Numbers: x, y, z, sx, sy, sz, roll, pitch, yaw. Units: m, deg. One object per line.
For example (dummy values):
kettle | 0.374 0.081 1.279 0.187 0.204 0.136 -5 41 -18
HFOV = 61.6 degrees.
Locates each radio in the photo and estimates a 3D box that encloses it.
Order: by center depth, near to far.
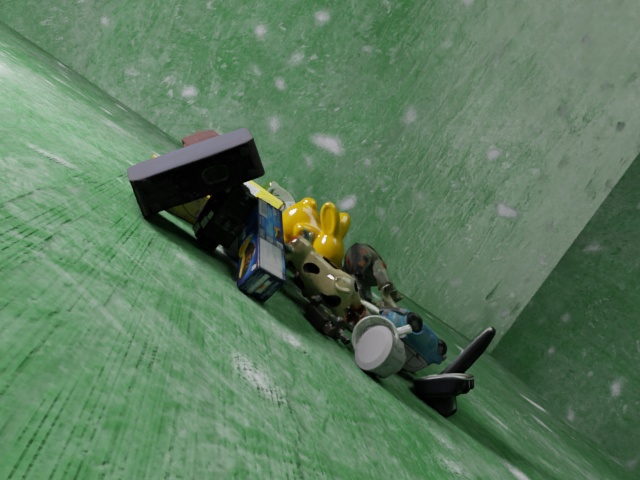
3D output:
radio | -0.216 -0.122 0.943 0.131 0.230 0.073 -132 -158 -63

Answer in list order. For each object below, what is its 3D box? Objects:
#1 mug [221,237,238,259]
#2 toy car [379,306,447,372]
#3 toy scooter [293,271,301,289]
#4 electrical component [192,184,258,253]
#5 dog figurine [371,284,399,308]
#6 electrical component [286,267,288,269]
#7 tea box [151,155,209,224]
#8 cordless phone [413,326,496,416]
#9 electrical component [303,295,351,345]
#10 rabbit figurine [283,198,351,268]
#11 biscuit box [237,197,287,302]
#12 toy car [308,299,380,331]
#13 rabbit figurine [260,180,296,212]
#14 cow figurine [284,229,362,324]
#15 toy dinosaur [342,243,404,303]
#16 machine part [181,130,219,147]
mug | -0.124 0.007 1.073 0.107 0.109 0.081 44 9 -24
toy car | 0.172 0.212 1.086 0.161 0.103 0.109 45 -20 -16
toy scooter | -0.015 0.088 1.244 0.135 0.075 0.184 33 9 -28
electrical component | -0.177 -0.045 0.985 0.058 0.134 0.115 34 6 -24
dog figurine | 0.175 0.220 1.248 0.191 0.121 0.172 56 7 21
electrical component | -0.100 0.037 1.256 0.075 0.048 0.119 47 9 20
tea box | -0.307 -0.107 1.139 0.098 0.068 0.170 30 5 -45
cordless phone | 0.273 0.238 1.027 0.089 0.184 0.146 42 6 26
electrical component | 0.012 0.143 0.981 0.078 0.045 0.102 31 5 -33
rabbit figurine | -0.002 -0.004 1.177 0.173 0.162 0.121 48 9 36
biscuit box | -0.103 0.011 0.938 0.059 0.063 0.203 32 28 -28
toy car | 0.063 0.147 1.150 0.202 0.073 0.056 34 3 -7
rabbit figurine | -0.146 -0.057 1.303 0.121 0.170 0.159 -13 72 -41
cow figurine | -0.007 0.064 1.060 0.195 0.085 0.127 38 -30 32
toy dinosaur | 0.114 0.074 1.375 0.192 0.131 0.404 60 -3 24
machine part | -0.250 -0.144 1.254 0.201 0.087 0.201 40 -32 57
